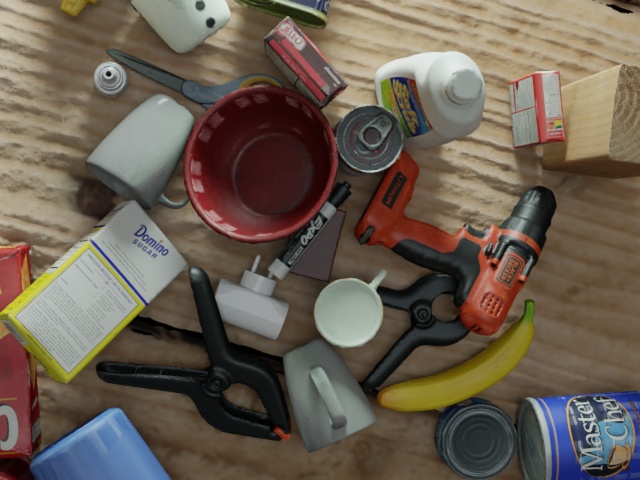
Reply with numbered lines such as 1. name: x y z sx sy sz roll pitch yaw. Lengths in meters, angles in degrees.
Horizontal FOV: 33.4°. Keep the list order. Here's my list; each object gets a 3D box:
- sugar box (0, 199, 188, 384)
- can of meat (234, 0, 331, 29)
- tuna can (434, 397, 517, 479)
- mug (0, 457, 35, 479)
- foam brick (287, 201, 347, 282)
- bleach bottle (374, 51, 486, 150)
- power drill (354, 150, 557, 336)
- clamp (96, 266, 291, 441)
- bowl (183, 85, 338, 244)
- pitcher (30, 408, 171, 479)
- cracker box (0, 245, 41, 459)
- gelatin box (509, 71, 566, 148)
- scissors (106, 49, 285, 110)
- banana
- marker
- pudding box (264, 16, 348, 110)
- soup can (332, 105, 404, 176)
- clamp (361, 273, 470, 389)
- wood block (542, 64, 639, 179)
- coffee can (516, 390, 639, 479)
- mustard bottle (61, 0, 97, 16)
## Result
1. sugar box: -0.227 0.050 1.078 0.176 0.048 0.093 -46 110 -26
2. can of meat: -0.031 -0.279 1.119 0.102 0.057 0.084 16 88 -5
3. tuna can: 0.169 0.216 1.157 0.086 0.034 0.086 0 92 -5
4. mug: -0.341 0.262 1.087 0.117 0.081 0.093 36 88 -5
5. foam brick: -0.007 0.001 1.128 0.053 0.051 0.078 15 90 -2
6. bleach bottle: 0.110 -0.143 1.036 0.068 0.251 0.102 -15 92 -5
7. power drill: 0.145 -0.016 1.127 0.187 0.057 0.184 30 66 0
8. clamp: -0.105 0.133 1.111 0.210 0.036 0.165 34 110 -12
9. bowl: -0.055 -0.072 1.086 0.162 0.055 0.162 -2 80 14
10. pitcher: -0.196 0.303 1.082 0.149 0.145 0.243 -32 90 -42
11. cracker box: -0.376 0.116 1.086 0.164 0.072 0.214 -3 92 -6
12. gelatin box: 0.229 -0.137 1.129 0.030 0.089 0.073 -6 92 -8
13. scissors: -0.119 -0.170 1.133 0.201 0.016 0.096 40 86 -5
14. banana: 0.156 0.138 1.150 0.198 0.037 0.069 -33 109 0
15. marker: -0.009 -0.011 1.091 0.020 0.020 0.121 39 88 -5
16. pudding box: -0.015 -0.178 1.093 0.039 0.113 0.090 -41 94 -1
17. soup can: 0.045 -0.101 1.105 0.068 0.102 0.068 0 91 -6
18. clamp: 0.105 0.092 1.147 0.171 0.039 0.120 -8 91 -2
19. wood block: 0.301 -0.113 1.077 0.090 0.206 0.090 7 90 -6
20. coffee can: 0.291 0.215 1.135 0.140 0.103 0.103 -3 91 -6
21. mustard bottle: -0.216 -0.319 1.100 0.096 0.058 0.191 27 89 -6
